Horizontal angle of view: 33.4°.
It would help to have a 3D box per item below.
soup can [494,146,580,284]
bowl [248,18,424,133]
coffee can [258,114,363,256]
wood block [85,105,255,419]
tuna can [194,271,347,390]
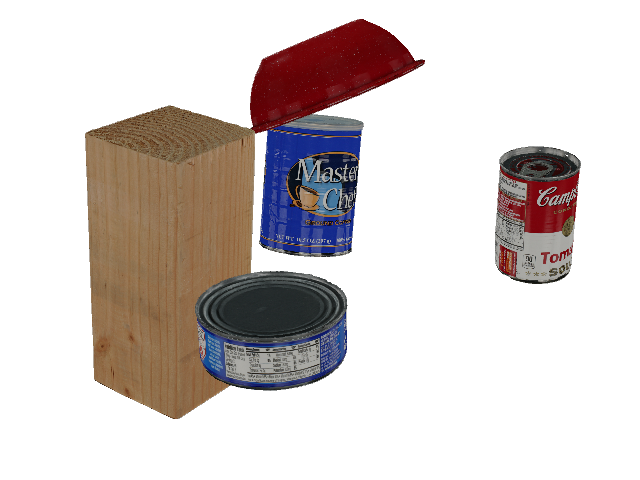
[{"bbox_3d":[0.187,-0.022,0.927,0.068,0.102,0.068,-2,27,1],"label":"soup can"},{"bbox_3d":[0.003,-0.144,0.896,0.162,0.055,0.162,-22,9,3],"label":"bowl"},{"bbox_3d":[-0.011,-0.062,1.147,0.103,0.140,0.103,5,12,-1],"label":"coffee can"},{"bbox_3d":[-0.112,0.015,0.803,0.090,0.206,0.090,19,29,30],"label":"wood block"},{"bbox_3d":[-0.027,0.050,0.605,0.086,0.034,0.086,-2,23,0],"label":"tuna can"}]
